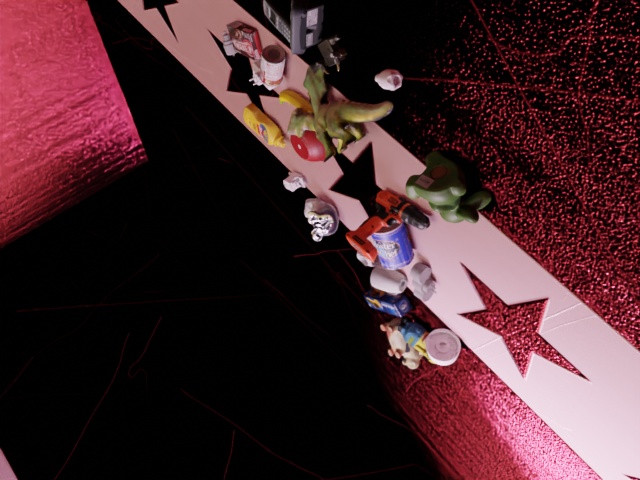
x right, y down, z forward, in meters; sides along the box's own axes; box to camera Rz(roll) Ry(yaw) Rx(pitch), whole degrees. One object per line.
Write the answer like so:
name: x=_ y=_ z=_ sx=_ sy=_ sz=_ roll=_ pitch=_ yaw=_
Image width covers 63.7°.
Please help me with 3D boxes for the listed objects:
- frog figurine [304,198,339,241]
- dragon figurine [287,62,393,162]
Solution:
frog figurine: x=0.006 y=-0.091 z=1.815 sx=0.135 sy=0.122 sz=0.163 roll=54 pitch=-163 yaw=-25
dragon figurine: x=0.026 y=-0.347 z=1.333 sx=0.243 sy=0.124 sz=0.405 roll=61 pitch=147 yaw=1
